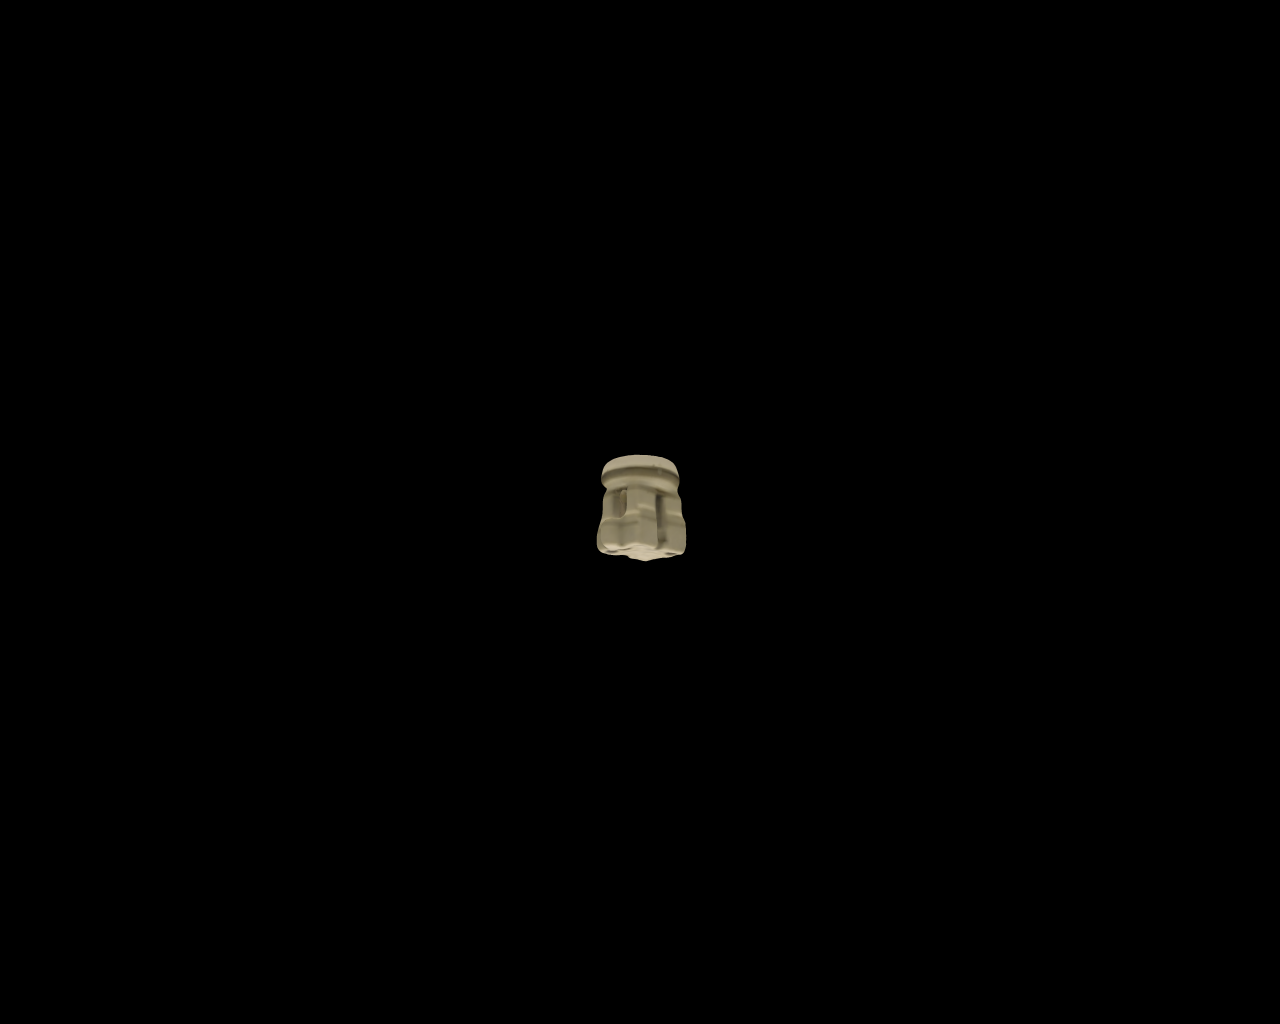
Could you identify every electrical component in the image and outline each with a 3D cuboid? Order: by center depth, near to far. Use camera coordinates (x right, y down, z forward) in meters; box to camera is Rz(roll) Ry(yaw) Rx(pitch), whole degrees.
[{"bbox_3d":[0.001,-0.003,0.650,0.048,0.055,0.066,-14,-20,42],"label":"electrical component"}]
